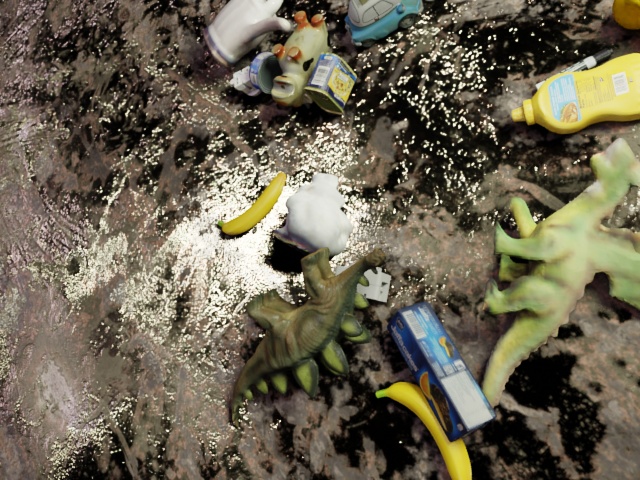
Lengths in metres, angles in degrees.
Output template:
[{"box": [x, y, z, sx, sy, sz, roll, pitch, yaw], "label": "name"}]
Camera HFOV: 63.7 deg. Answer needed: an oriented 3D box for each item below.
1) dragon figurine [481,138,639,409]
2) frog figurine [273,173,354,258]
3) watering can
[{"box": [0.366, 0.063, 0.724, 0.243, 0.122, 0.409, 7, 94, 25], "label": "dragon figurine"}, {"box": [0.003, -0.048, 0.954, 0.137, 0.122, 0.160, 29, 82, 0], "label": "frog figurine"}, {"box": [-0.161, -0.476, 1.146, 0.222, 0.102, 0.356, -39, 37, 19], "label": "watering can"}]
